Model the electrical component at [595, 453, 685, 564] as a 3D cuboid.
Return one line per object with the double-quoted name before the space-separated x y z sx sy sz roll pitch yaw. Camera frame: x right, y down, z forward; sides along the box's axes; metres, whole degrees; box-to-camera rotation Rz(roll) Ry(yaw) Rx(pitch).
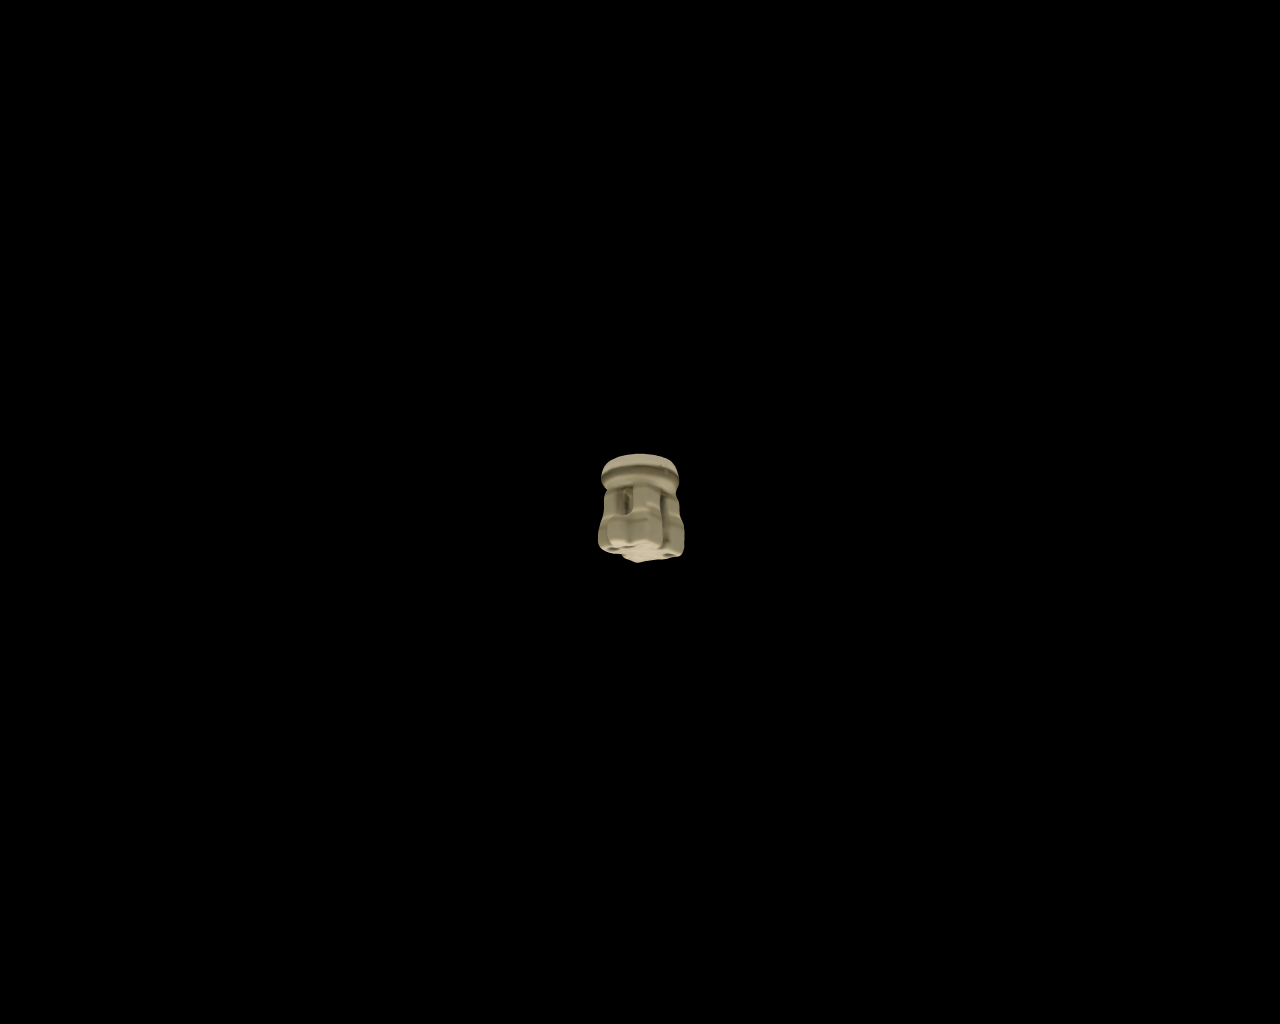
"electrical component" 0.001 -0.003 0.650 0.048 0.055 0.066 -11 -21 30
